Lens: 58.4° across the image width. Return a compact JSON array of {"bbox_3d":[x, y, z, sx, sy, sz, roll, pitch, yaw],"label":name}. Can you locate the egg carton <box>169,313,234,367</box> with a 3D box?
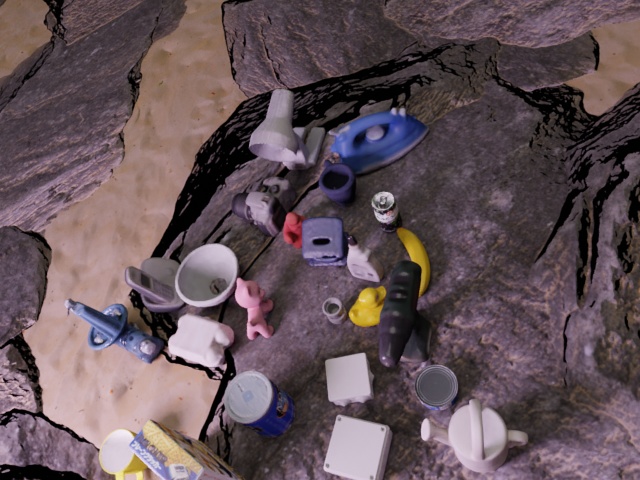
[{"bbox_3d":[-0.275,0.232,1.330,0.150,0.070,0.107,12,65,24],"label":"egg carton"}]

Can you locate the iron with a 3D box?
[{"bbox_3d":[0.146,-0.273,1.445,0.258,0.142,0.118,-23,56,5],"label":"iron"}]

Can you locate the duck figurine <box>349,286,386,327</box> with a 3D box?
[{"bbox_3d":[0.107,0.138,1.247,0.104,0.086,0.077,-31,55,-1],"label":"duck figurine"}]

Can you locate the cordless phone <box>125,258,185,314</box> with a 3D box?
[{"bbox_3d":[-0.409,0.088,1.391,0.094,0.185,0.147,-23,56,5],"label":"cordless phone"}]

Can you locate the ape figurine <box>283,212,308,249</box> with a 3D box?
[{"bbox_3d":[-0.059,-0.034,1.403,0.077,0.092,0.076,-21,56,6],"label":"ape figurine"}]

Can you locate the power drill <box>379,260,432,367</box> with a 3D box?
[{"bbox_3d":[0.169,0.168,1.134,0.075,0.209,0.229,1,61,20],"label":"power drill"}]

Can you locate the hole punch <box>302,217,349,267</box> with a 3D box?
[{"bbox_3d":[0.012,0.005,1.355,0.108,0.091,0.101,-3,60,17],"label":"hole punch"}]

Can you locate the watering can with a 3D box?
[{"bbox_3d":[0.269,0.343,1.004,0.172,0.194,0.100,-22,56,6],"label":"watering can"}]

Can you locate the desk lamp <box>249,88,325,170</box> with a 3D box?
[{"bbox_3d":[-0.086,-0.270,1.478,0.117,0.214,0.203,5,62,21],"label":"desk lamp"}]

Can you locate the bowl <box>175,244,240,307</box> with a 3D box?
[{"bbox_3d":[-0.264,0.097,1.404,0.167,0.075,0.167,-8,58,14],"label":"bowl"}]

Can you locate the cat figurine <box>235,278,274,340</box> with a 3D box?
[{"bbox_3d":[-0.156,0.150,1.310,0.067,0.118,0.127,-13,57,11],"label":"cat figurine"}]

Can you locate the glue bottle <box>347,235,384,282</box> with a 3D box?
[{"bbox_3d":[0.089,0.036,1.261,0.078,0.173,0.037,14,66,25],"label":"glue bottle"}]

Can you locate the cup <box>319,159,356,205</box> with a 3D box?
[{"bbox_3d":[0.046,-0.139,1.427,0.091,0.095,0.117,-30,55,0],"label":"cup"}]

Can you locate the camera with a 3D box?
[{"bbox_3d":[-0.153,-0.099,1.468,0.136,0.101,0.143,14,66,25],"label":"camera"}]

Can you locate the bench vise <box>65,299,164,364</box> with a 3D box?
[{"bbox_3d":[-0.472,0.196,1.327,0.207,0.220,0.121,0,61,19],"label":"bench vise"}]
